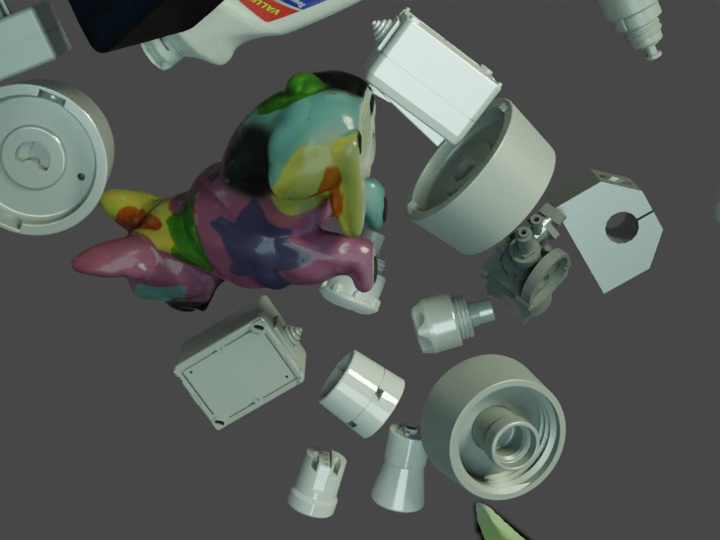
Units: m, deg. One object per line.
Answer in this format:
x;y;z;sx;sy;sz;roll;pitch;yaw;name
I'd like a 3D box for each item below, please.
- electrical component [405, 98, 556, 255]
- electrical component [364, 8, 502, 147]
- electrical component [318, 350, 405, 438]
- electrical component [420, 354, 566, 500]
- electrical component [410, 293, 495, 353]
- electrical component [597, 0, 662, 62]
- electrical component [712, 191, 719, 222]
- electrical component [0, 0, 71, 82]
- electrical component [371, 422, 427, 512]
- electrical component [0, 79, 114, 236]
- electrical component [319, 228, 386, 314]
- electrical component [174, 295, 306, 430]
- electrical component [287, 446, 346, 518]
0.090;-0.061;0.763;0.060;0.108;0.108;38;105;-19;electrical component
0.042;-0.137;0.756;0.096;0.061;0.061;35;105;-12;electrical component
0.000;0.096;0.843;0.047;0.055;0.055;36;105;-9;electrical component
0.108;0.126;0.834;0.108;0.060;0.108;-5;105;-18;electrical component
0.072;0.038;0.829;0.062;0.043;0.043;-15;109;3;electrical component
0.191;-0.184;0.753;0.040;0.040;0.078;-26;108;8;electrical component
0.291;-0.059;0.797;0.045;0.045;0.055;14;109;-6;electrical component
-0.259;-0.170;0.747;0.083;0.047;0.075;-20;109;6;electrical component
0.036;0.157;0.872;0.044;0.044;0.065;9;104;-4;electrical component
-0.229;-0.085;0.771;0.108;0.060;0.108;0;110;-1;electrical component
0.000;0.000;0.815;0.048;0.048;0.062;22;87;-8;electrical component
-0.085;0.065;0.826;0.096;0.061;0.061;-31;107;9;electrical component
-0.034;0.172;0.877;0.040;0.040;0.046;17;102;-7;electrical component
